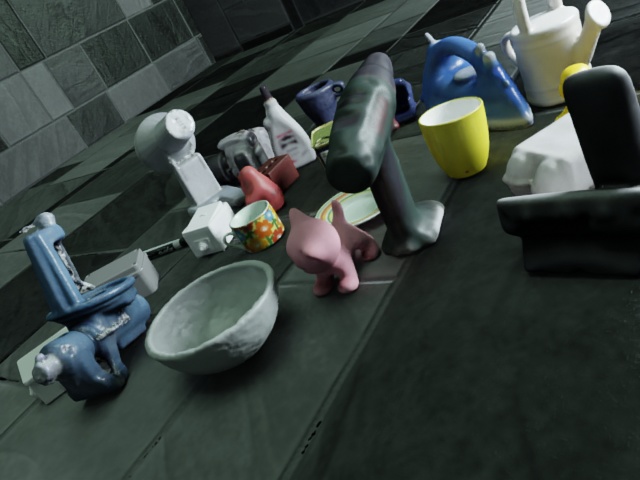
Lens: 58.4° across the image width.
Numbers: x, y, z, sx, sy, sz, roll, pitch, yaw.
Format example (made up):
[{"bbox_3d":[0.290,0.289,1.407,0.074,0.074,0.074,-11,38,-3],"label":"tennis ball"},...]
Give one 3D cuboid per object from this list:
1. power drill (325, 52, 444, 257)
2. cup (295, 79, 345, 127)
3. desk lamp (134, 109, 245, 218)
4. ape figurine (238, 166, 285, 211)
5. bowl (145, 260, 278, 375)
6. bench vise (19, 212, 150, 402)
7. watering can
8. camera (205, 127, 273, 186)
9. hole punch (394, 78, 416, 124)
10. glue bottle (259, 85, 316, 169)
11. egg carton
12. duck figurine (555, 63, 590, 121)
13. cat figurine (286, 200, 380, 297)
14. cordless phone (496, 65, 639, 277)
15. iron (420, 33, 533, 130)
[{"bbox_3d":[0.079,-0.097,0.695,0.075,0.209,0.230,-13,29,28],"label":"power drill"},{"bbox_3d":[0.016,-0.296,1.259,0.117,0.095,0.092,-12,30,30],"label":"cup"},{"bbox_3d":[-0.258,-0.156,1.127,0.118,0.214,0.202,-40,28,-24],"label":"desk lamp"},{"bbox_3d":[-0.110,-0.088,0.998,0.076,0.092,0.078,-7,32,36],"label":"ape figurine"},{"bbox_3d":[-0.113,0.101,0.669,0.167,0.075,0.167,-22,26,12],"label":"bowl"},{"bbox_3d":[-0.308,0.079,0.733,0.121,0.220,0.207,-28,26,0],"label":"bench vise"},{"bbox_3d":[0.341,-0.309,0.848,0.172,0.194,0.101,-5,34,39],"label":"watering can"},{"bbox_3d":[-0.181,-0.177,1.224,0.136,0.101,0.143,-18,27,20],"label":"camera"},{"bbox_3d":[0.125,-0.270,1.107,0.108,0.091,0.101,-18,27,19],"label":"hole punch"},{"bbox_3d":[-0.075,-0.220,1.114,0.078,0.173,0.037,-25,26,5],"label":"glue bottle"},{"bbox_3d":[0.288,-0.091,0.641,0.150,0.069,0.107,-33,26,-10],"label":"egg carton"},{"bbox_3d":[0.339,-0.184,0.745,0.077,0.086,0.105,-11,30,31],"label":"duck figurine"},{"bbox_3d":[0.006,0.002,0.686,0.067,0.118,0.128,-8,32,35],"label":"cat figurine"},{"bbox_3d":[0.226,-0.064,0.516,0.147,0.185,0.094,-5,34,39],"label":"cordless phone"},{"bbox_3d":[0.245,-0.266,0.925,0.119,0.142,0.257,-31,26,-6],"label":"iron"}]
